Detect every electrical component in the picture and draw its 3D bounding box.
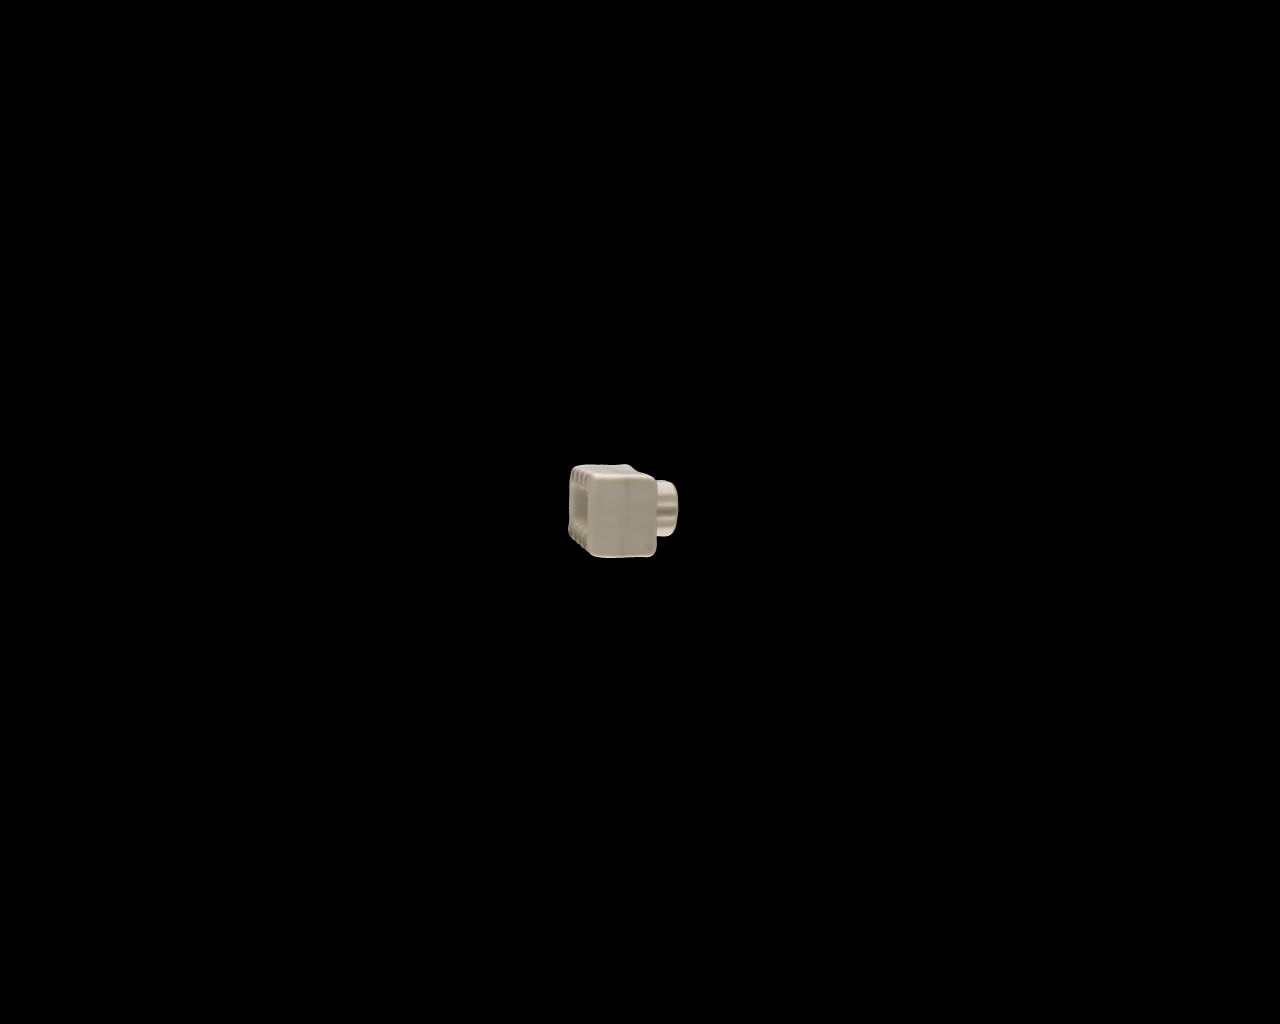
[{"bbox_3d":[0.001,-0.003,0.650,0.076,0.047,0.083,-1,7,-11],"label":"electrical component"}]
